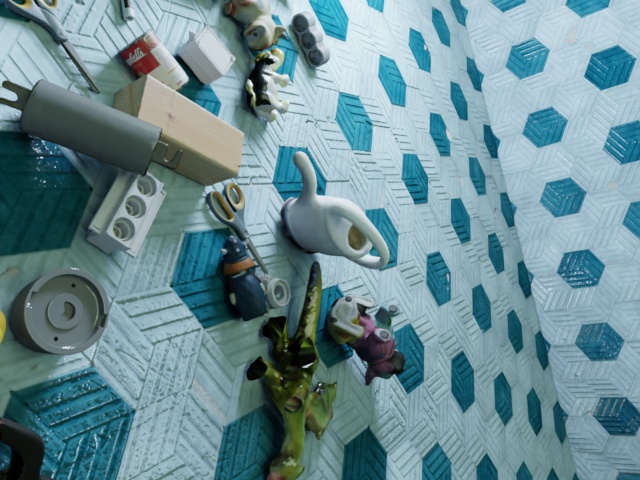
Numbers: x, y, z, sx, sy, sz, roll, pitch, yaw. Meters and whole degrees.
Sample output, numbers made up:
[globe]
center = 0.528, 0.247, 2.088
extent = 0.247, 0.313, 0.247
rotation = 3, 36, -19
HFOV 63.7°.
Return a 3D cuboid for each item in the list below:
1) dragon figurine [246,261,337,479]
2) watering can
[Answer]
[dragon figurine]
center = -0.025, 0.268, 1.010
extent = 0.237, 0.122, 0.420
rotation = 67, 34, -41
[watering can]
center = 0.003, -0.052, 1.037
extent = 0.342, 0.224, 0.106
rotation = 48, 63, -33
